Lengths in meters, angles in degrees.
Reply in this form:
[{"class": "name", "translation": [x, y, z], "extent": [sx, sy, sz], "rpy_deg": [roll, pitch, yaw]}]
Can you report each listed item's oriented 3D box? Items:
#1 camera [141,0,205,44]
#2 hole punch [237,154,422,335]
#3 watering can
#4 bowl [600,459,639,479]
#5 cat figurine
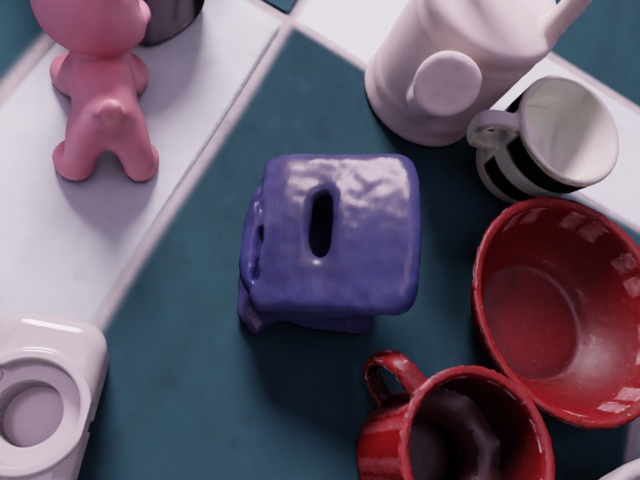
[{"class": "camera", "translation": [-0.118, -0.238, 0.396], "extent": [0.143, 0.100, 0.137], "rpy_deg": [46, 63, 2]}, {"class": "hole punch", "translation": [0.003, 0.001, 0.353], "extent": [0.101, 0.091, 0.108], "rpy_deg": [10, 67, -15]}, {"class": "watering can", "translation": [0.110, -0.146, 0.389], "extent": [0.101, 0.193, 0.173], "rpy_deg": [14, 66, -13]}, {"class": "bowl", "translation": [0.203, 0.219, 0.349], "extent": [0.168, 0.074, 0.167], "rpy_deg": [7, 68, -17]}, {"class": "cat figurine", "translation": [-0.130, -0.113, 0.335], "extent": [0.067, 0.117, 0.128], "rpy_deg": [-8, 73, -21]}]
